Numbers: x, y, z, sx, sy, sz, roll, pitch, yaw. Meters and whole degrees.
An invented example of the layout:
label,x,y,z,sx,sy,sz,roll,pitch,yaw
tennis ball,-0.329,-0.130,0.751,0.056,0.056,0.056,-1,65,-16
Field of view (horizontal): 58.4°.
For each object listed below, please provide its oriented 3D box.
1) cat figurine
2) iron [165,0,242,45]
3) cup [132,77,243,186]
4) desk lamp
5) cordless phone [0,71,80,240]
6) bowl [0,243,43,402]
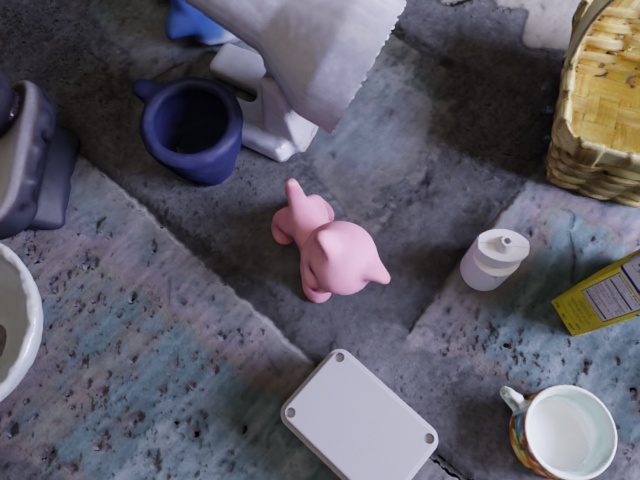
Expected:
label,x,y,z,sx,sy,sz,roll,pitch,yaw
cat figurine,0.005,0.002,0.497,0.067,0.118,0.127,-30,73,-10
iron,-0.061,-0.312,0.598,0.258,0.141,0.118,-24,72,-8
cup,-0.124,-0.098,0.546,0.117,0.095,0.092,35,74,12
desk lamp,-0.037,-0.158,0.504,0.203,0.213,0.118,24,72,9
cordless phone,-0.294,-0.090,0.496,0.094,0.185,0.147,-4,70,-1
bowl,-0.311,0.082,0.493,0.167,0.075,0.167,0,70,0
